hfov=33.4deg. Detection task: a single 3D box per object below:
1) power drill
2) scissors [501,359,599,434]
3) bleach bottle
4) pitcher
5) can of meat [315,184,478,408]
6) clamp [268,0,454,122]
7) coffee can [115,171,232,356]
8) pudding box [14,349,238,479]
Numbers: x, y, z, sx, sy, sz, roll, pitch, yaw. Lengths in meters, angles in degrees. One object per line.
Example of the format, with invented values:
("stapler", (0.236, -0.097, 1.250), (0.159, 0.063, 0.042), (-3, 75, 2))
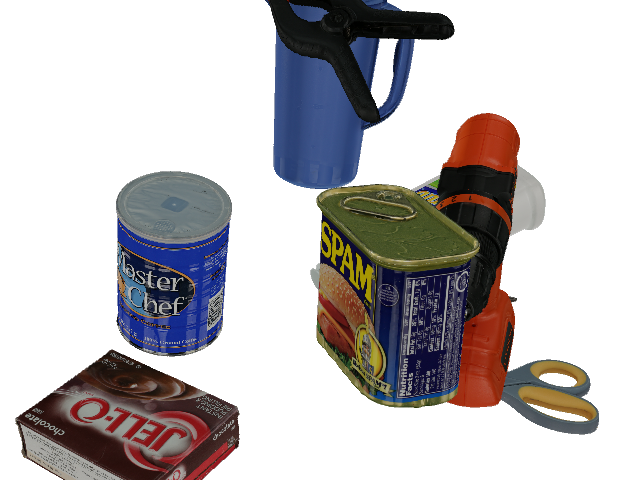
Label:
("power drill", (0.107, 0.032, 0.750), (0.057, 0.188, 0.184), (8, 45, 14))
("scissors", (0.151, 0.117, 0.942), (0.202, 0.016, 0.096), (20, 32, 21))
("bleach bottle", (0.106, -0.007, 1.106), (0.250, 0.068, 0.103), (-27, 44, -21))
("pitcher", (0.014, -0.190, 1.312), (0.144, 0.243, 0.149), (-9, 29, -28))
("can of meat", (0.035, 0.027, 0.553), (0.057, 0.084, 0.102), (-7, 24, -20))
("clamp", (0.028, -0.188, 0.932), (0.120, 0.171, 0.039), (-39, -21, -18))
("coffee can", (-0.137, 0.022, 0.988), (0.102, 0.140, 0.103), (5, 37, -4))
("pudding box", (-0.122, 0.123, 0.682), (0.114, 0.039, 0.089), (17, 33, 29))
